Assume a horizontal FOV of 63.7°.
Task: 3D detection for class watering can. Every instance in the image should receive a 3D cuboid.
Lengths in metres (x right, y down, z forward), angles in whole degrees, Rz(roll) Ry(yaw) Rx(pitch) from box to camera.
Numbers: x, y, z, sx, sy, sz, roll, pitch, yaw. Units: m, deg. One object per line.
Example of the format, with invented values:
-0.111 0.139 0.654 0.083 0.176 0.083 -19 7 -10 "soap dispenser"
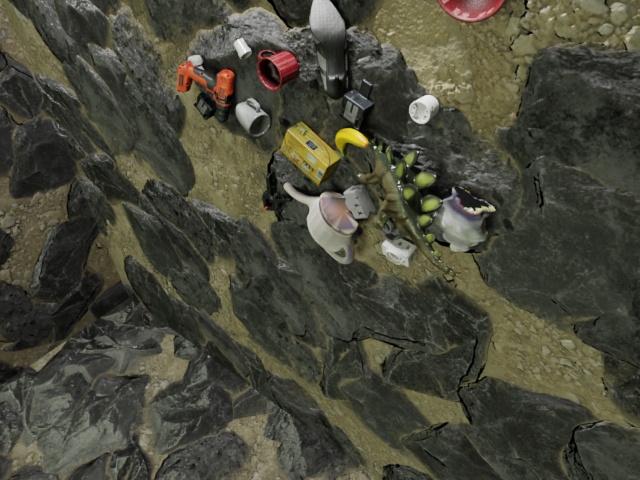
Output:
0.005 -0.081 1.611 0.350 0.105 0.220 54 151 11 "watering can"

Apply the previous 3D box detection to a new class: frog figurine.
0.339 -0.030 1.260 0.138 0.125 0.156 21 126 9 "frog figurine"
